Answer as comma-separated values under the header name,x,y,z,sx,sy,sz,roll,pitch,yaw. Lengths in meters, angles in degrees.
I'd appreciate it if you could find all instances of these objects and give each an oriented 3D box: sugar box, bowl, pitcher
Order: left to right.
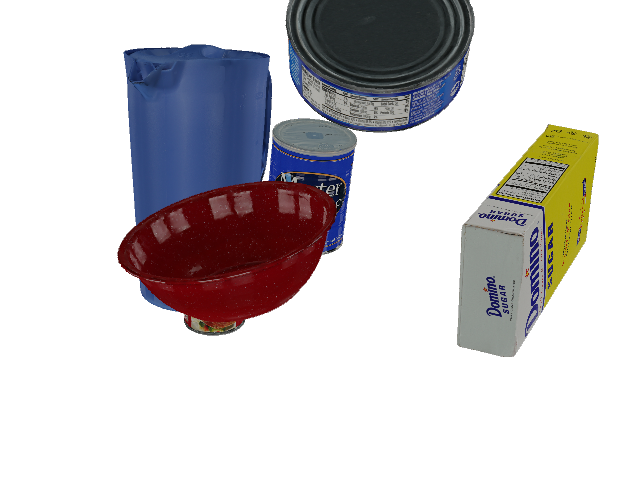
name,x,y,z,sx,sy,sz,roll,pitch,yaw
pitcher,-0.110,-0.063,1.013,0.149,0.243,0.145,-2,15,-13
bowl,-0.062,0.013,0.781,0.162,0.055,0.162,-10,25,5
sugar box,0.144,-0.004,0.728,0.048,0.093,0.176,11,32,22

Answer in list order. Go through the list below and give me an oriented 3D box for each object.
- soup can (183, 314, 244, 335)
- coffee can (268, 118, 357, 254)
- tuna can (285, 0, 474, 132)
name,x,y,z,sx,sy,sz,roll,pitch,yaw
soup can,-0.117,0.043,1.165,0.068,0.102,0.068,1,25,-1
coffee can,-0.014,-0.067,1.316,0.102,0.140,0.103,5,28,-3
tuna can,0.027,-0.092,0.497,0.086,0.086,0.034,0,-32,1
